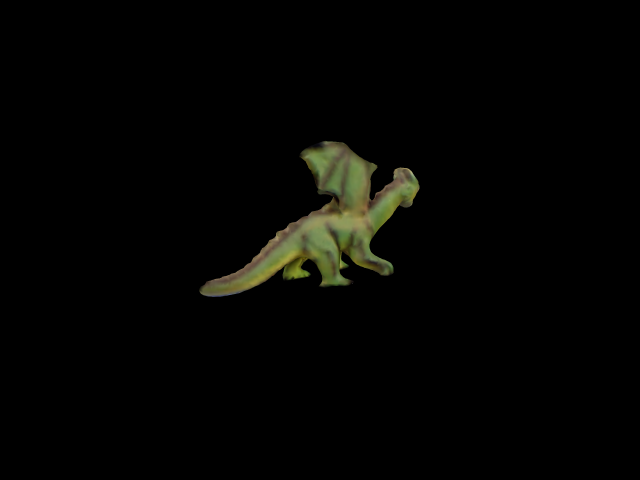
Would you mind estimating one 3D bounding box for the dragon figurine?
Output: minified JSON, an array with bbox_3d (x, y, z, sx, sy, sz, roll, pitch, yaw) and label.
[{"bbox_3d":[0.003,-0.043,0.850,0.412,0.240,0.123,-8,17,-26],"label":"dragon figurine"}]
